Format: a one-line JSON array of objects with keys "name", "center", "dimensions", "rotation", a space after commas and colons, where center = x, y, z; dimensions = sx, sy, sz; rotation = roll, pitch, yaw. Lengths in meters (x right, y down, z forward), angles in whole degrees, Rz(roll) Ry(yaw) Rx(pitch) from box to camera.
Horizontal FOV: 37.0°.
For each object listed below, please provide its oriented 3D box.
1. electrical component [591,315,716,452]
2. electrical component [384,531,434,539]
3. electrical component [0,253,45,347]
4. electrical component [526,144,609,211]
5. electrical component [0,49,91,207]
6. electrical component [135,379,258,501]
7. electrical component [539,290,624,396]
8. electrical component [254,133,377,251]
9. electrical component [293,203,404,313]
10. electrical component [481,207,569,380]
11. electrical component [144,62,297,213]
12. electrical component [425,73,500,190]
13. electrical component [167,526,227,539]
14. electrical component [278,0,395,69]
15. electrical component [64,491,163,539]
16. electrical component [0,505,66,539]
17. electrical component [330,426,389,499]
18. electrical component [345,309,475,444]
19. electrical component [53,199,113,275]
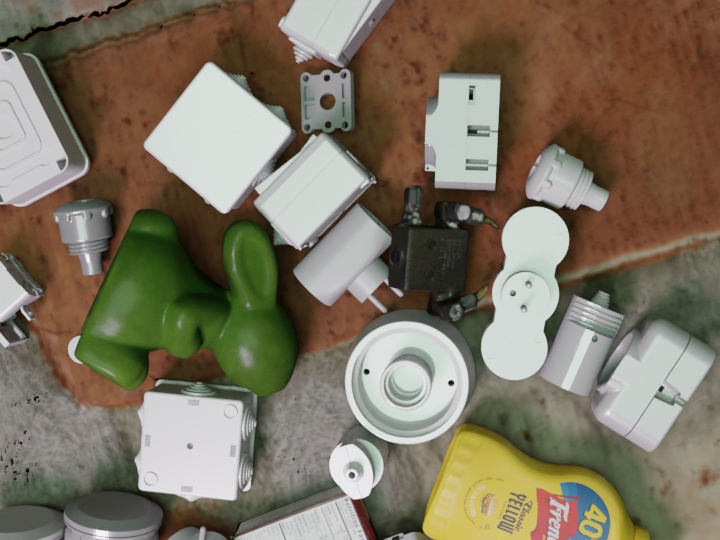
[{"name": "electrical component", "center": [0.227, 0.086, 0.849], "dimensions": [0.059, 0.054, 0.095], "rotation": [32, 96, 3]}, {"name": "electrical component", "center": [0.045, 0.247, 0.871], "dimensions": [0.042, 0.081, 0.063], "rotation": [-28, 62, 22]}, {"name": "electrical component", "center": [-0.307, 0.023, 0.912], "dimensions": [0.064, 0.042, 0.081], "rotation": [-41, 89, 4]}, {"name": "electrical component", "center": [0.166, -0.068, 0.852], "dimensions": [0.062, 0.048, 0.048], "rotation": [26, 96, -3]}, {"name": "electrical component", "center": [-0.284, -0.116, 0.892], "dimensions": [0.078, 0.057, 0.113], "rotation": [-27, 90, 7]}, {"name": "electrical component", "center": [-0.136, 0.142, 0.896], "dimensions": [0.100, 0.048, 0.099], "rotation": [5, 94, 6]}, {"name": "electrical component", "center": [0.179, 0.055, 0.858], "dimensions": [0.043, 0.043, 0.081], "rotation": [23, 96, 4]}, {"name": "electrical component", "center": [-0.042, -0.061, 0.866], "dimensions": [0.096, 0.062, 0.061], "rotation": [-45, 88, 7]}, {"name": "electrical component", "center": [0.000, 0.000, 0.874], "dimensions": [0.079, 0.043, 0.077], "rotation": [44, 97, 2]}, {"name": "electrical component", "center": [0.130, 0.019, 0.846], "dimensions": [0.052, 0.074, 0.138], "rotation": [11, 95, 6]}, {"name": "electrical component", "center": [-0.111, -0.106, 0.877], "dimensions": [0.100, 0.048, 0.099], "rotation": [40, 97, 2]}, {"name": "electrical component", "center": [0.081, -0.109, 0.855], "dimensions": [0.056, 0.050, 0.089], "rotation": [3, 94, 6]}, {"name": "electrical component", "center": [-0.126, 0.241, 0.879], "dimensions": [0.077, 0.043, 0.079], "rotation": [39, 136, 29]}, {"name": "electrical component", "center": [-0.018, -0.202, 0.854], "dimensions": [0.061, 0.062, 0.096], "rotation": [31, 96, 4]}, {"name": "electrical component", "center": [-0.206, 0.219, 0.894], "dimensions": [0.080, 0.080, 0.051], "rotation": [9, 100, 6]}, {"name": "electrical component", "center": [-0.287, 0.233, 0.904], "dimensions": [0.080, 0.080, 0.051], "rotation": [2, 99, 6]}, {"name": "electrical component", "center": [-0.002, 0.155, 0.866], "dimensions": [0.043, 0.081, 0.043], "rotation": [0, 94, 6]}, {"name": "electrical component", "center": [0.039, 0.088, 0.867], "dimensions": [0.108, 0.060, 0.108], "rotation": [0, 94, 6]}, {"name": "electrical component", "center": [-0.228, -0.027, 0.899], "dimensions": [0.048, 0.048, 0.062], "rotation": [-6, 100, 7]}]
